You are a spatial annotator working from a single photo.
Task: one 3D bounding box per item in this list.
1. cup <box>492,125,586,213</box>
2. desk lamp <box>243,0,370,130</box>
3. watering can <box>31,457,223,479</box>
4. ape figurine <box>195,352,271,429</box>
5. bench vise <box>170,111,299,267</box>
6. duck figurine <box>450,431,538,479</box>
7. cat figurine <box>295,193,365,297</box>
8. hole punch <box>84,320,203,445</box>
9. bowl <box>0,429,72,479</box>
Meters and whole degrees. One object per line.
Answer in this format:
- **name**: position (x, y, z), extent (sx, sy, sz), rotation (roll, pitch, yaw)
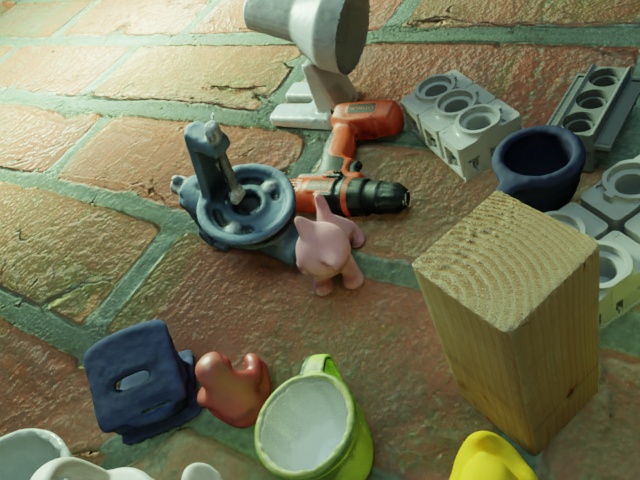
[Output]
- **cup**: position (0.229, -0.052, 0.614), extent (0.118, 0.095, 0.091), rotation (-44, 47, -16)
- **desk lamp**: position (-0.013, -0.272, 0.844), extent (0.202, 0.214, 0.118), rotation (9, 55, 32)
- **watering can**: position (-0.159, 0.235, 0.466), extent (0.173, 0.195, 0.100), rotation (-40, 45, -12)
- **ape figurine**: position (-0.095, 0.147, 0.589), extent (0.078, 0.092, 0.076), rotation (-23, 44, 5)
- **bench vise**: position (-0.128, -0.056, 0.699), extent (0.206, 0.220, 0.121), rotation (1, 51, 26)
- **duck figurine**: position (0.132, 0.193, 0.443), extent (0.077, 0.086, 0.104), rotation (-13, 46, 15)
- **cat figurine**: position (0.006, 0.002, 0.654), extent (0.067, 0.118, 0.127), rotation (-13, 46, 15)
- **hole punch**: position (-0.194, 0.156, 0.630), extent (0.108, 0.091, 0.101), rotation (-25, 44, 3)
- **bowl**: position (-0.303, 0.283, 0.577), extent (0.167, 0.075, 0.167), rotation (-13, 46, 14)
